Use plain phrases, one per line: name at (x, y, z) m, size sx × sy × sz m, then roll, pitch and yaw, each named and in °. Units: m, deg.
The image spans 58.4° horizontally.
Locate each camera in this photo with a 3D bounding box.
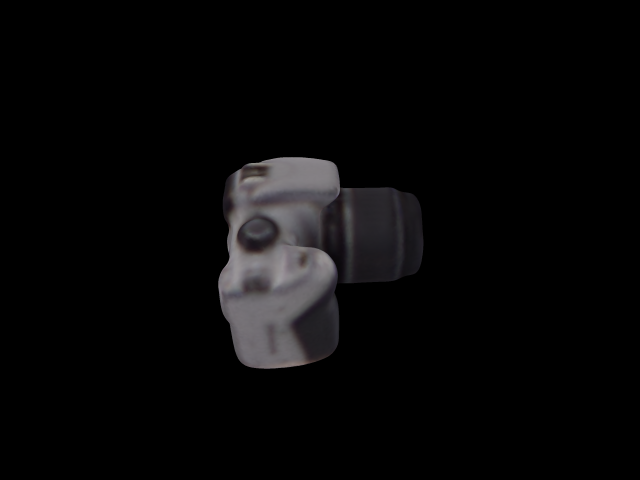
camera at (0.004, 0.001, 0.400) m, size 0.137 × 0.101 × 0.143 m, roll -2°, pitch 43°, yaw -2°
